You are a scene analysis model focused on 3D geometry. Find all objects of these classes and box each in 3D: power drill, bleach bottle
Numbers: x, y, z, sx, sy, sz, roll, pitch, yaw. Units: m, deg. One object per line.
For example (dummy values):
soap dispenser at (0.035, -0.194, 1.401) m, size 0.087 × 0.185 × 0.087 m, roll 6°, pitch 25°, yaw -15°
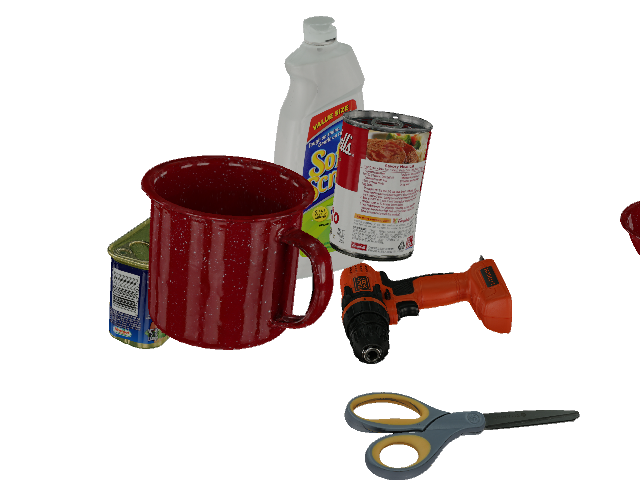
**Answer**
power drill at (0.116, 0.075, 1.203) m, size 0.187 × 0.057 × 0.184 m, roll -3°, pitch 28°, yaw -2°
bleach bottle at (-0.005, -0.091, 1.041) m, size 0.102 × 0.251 × 0.068 m, roll -13°, pitch 29°, yaw -19°

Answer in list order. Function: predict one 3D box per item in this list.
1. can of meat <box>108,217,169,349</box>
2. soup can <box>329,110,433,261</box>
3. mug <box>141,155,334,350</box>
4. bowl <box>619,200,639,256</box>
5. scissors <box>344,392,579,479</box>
can of meat at (-0.144, 0.036, 0.936) m, size 0.057 × 0.084 × 0.102 m, roll 15°, pitch 26°, yaw 16°
soup can at (0.045, -0.042, 0.810) m, size 0.068 × 0.102 × 0.068 m, roll 6°, pitch 17°, yaw -2°
mug at (-0.043, 0.010, 0.581) m, size 0.117 × 0.081 × 0.093 m, roll 20°, pitch 27°, yaw 28°
bowl at (0.399, 0.003, 1.128) m, size 0.162 × 0.055 × 0.162 m, roll -3°, pitch 23°, yaw 1°
scissors at (0.119, 0.165, 0.885) m, size 0.202 × 0.016 × 0.096 m, roll 7°, pitch 39°, yaw 1°
